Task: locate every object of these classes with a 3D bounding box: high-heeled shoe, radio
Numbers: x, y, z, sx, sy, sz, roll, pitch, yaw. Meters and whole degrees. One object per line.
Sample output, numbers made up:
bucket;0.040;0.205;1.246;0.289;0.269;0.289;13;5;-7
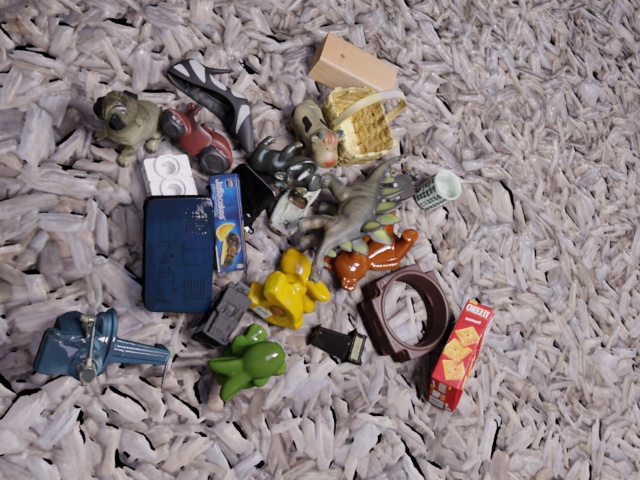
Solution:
high-heeled shoe;-0.243;-0.297;1.201;0.145;0.086;0.249;-14;74;-27
radio;-0.278;0.026;1.048;0.131;0.073;0.229;0;97;-23

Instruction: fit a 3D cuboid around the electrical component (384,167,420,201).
electrical component;0.211;-0.142;1.382;0.102;0.045;0.078;-15;80;-28

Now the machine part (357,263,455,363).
machine part;0.205;0.170;1.263;0.201;0.087;0.201;-21;84;-30

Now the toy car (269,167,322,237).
toy car;-0.051;-0.098;1.242;0.073;0.056;0.202;34;64;-12

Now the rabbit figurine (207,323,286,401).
rabbit figurine;-0.137;0.230;1.038;0.159;0.170;0.121;-21;84;-29

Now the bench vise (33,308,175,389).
bench vise;-0.363;0.189;0.939;0.240;0.224;0.128;18;83;-34

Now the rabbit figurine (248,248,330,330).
rabbit figurine;-0.057;0.095;1.153;0.162;0.122;0.173;32;45;-16

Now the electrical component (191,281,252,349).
electrical component;-0.191;0.147;1.071;0.058;0.115;0.134;35;65;-14

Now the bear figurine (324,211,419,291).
bear figurine;0.111;0.024;1.245;0.196;0.131;0.120;-19;53;-32

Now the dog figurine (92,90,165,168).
dog figurine;-0.363;-0.250;1.069;0.121;0.190;0.172;38;61;-10

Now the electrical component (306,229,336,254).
electrical component;-0.003;-0.004;1.246;0.063;0.021;0.094;-16;61;-17

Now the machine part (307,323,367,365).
machine part;0.040;0.227;1.198;0.139;0.039;0.084;20;75;-20

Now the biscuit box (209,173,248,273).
biscuit box;-0.189;-0.037;1.114;0.059;0.063;0.202;-6;97;-2

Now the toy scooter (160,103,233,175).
toy scooter;-0.260;-0.232;1.170;0.183;0.075;0.135;41;30;-30

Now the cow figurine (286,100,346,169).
cow figurine;-0.008;-0.243;1.238;0.085;0.127;0.195;-8;57;-23

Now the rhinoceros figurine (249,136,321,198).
rhinoceros figurine;-0.076;-0.161;1.191;0.191;0.073;0.112;25;57;27

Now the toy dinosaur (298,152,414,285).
toy dinosaur;0.087;-0.074;1.216;0.199;0.104;0.471;15;50;16

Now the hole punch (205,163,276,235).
hole punch;-0.168;-0.096;1.182;0.116;0.092;0.142;-45;100;1
